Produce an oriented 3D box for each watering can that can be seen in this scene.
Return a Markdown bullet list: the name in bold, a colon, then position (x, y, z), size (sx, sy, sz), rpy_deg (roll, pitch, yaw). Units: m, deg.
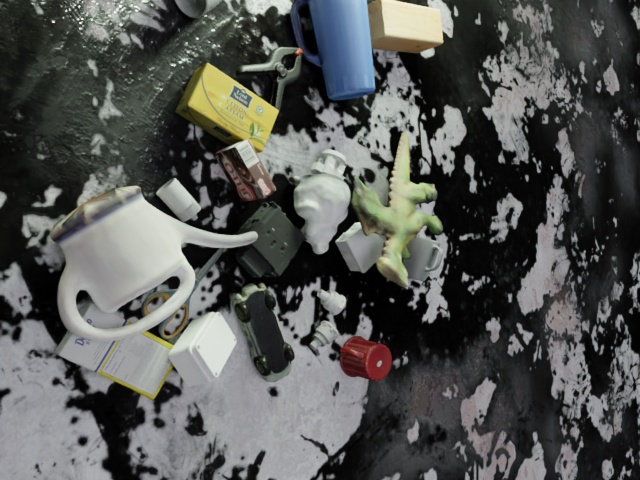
- **watering can**: position (-0.278, 0.009, 0.853), size (0.353, 0.103, 0.223), rpy_deg (-38, 101, -35)

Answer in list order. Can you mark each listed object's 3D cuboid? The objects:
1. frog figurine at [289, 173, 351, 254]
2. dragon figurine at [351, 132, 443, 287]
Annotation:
- **frog figurine**: position (0.003, -0.054, 1.075), size (0.136, 0.122, 0.161), rpy_deg (19, 64, -55)
- **dragon figurine**: position (0.160, -0.089, 1.172), size (0.242, 0.121, 0.417), rpy_deg (14, 62, -48)
